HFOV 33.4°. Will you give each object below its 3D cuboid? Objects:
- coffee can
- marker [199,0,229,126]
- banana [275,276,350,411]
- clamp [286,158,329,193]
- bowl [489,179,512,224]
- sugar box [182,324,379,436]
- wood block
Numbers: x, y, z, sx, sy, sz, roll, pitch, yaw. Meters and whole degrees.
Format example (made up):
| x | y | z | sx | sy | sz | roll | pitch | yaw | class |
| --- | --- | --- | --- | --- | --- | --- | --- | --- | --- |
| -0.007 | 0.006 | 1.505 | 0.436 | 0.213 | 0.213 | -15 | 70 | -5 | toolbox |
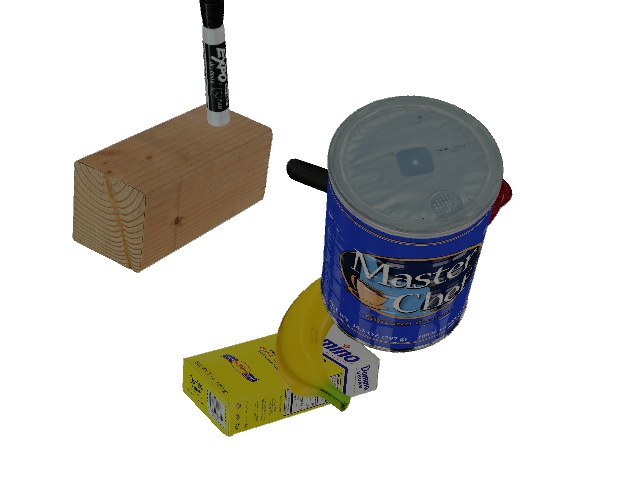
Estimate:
| x | y | z | sx | sy | sz | roll | pitch | yaw | class |
| --- | --- | --- | --- | --- | --- | --- | --- | --- | --- |
| 0.053 | -0.007 | 0.676 | 0.103 | 0.103 | 0.140 | 0 | -34 | -2 | coffee can |
| -0.082 | -0.142 | 0.834 | 0.020 | 0.121 | 0.020 | 1 | 44 | -1 | marker |
| 0.004 | 0.070 | 0.868 | 0.069 | 0.037 | 0.197 | 20 | 34 | 0 | banana |
| 0.069 | -0.051 | 1.265 | 0.164 | 0.036 | 0.210 | -16 | 52 | -29 | clamp |
| 0.108 | -0.034 | 1.069 | 0.162 | 0.055 | 0.162 | 4 | 24 | -2 | bowl |
| -0.038 | 0.133 | 1.062 | 0.175 | 0.048 | 0.093 | -16 | 32 | -31 | sugar box |
| -0.147 | -0.060 | 1.088 | 0.090 | 0.091 | 0.205 | 25 | 34 | 23 | wood block |
